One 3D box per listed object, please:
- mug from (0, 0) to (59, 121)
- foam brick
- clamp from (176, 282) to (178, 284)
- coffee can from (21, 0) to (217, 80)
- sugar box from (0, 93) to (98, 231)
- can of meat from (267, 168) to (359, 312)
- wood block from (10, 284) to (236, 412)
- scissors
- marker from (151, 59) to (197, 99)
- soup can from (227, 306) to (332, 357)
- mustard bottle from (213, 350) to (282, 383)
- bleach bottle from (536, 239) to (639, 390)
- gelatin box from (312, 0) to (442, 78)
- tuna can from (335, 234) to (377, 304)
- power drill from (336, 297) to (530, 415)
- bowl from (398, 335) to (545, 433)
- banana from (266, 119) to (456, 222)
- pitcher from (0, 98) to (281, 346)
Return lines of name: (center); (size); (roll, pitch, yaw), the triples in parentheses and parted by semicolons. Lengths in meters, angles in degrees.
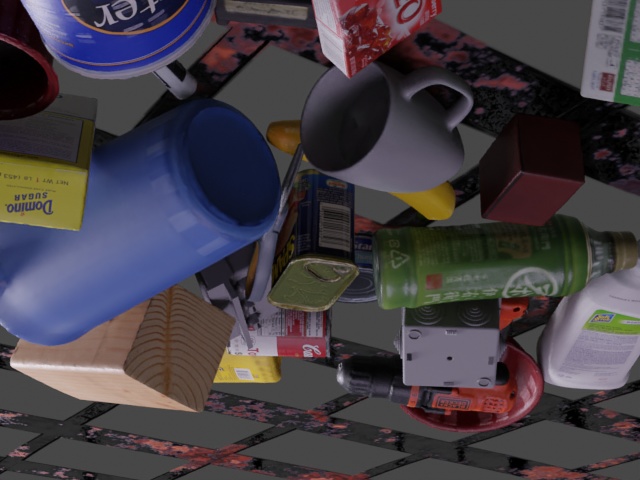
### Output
mug: (-0.207, -0.131, 0.624); (0.117, 0.081, 0.093); (11, 152, -21)
foam brick: (0.157, -0.052, 0.800); (0.051, 0.053, 0.078); (7, 154, -12)
clamp: (-0.179, 0.048, 1.039); (0.120, 0.039, 0.171); (12, 153, 8)
coffee can: (-0.116, -0.162, 0.534); (0.103, 0.103, 0.140); (-2, 153, 8)
sugar box: (-0.194, -0.059, 0.690); (0.093, 0.048, 0.176); (8, -163, -12)
can of meat: (-0.006, 0.001, 0.879); (0.057, 0.084, 0.102); (9, 153, -15)
wood block: (-0.185, 0.095, 0.975); (0.090, 0.090, 0.207); (35, 155, -34)
scissors: (-0.035, -0.032, 0.841); (0.016, 0.096, 0.202); (8, 136, -10)
marker: (-0.118, -0.130, 0.694); (0.020, 0.020, 0.121); (-10, 152, 22)
soup can: (-0.040, 0.082, 1.063); (0.102, 0.068, 0.068); (1, 154, 2)
mustard bottle: (-0.140, 0.124, 1.162); (0.191, 0.058, 0.096); (-2, 153, 6)
bleach bottle: (0.285, 0.070, 1.031); (0.102, 0.068, 0.251); (2, 151, -3)
gelatin box: (0.032, -0.143, 0.605); (0.073, 0.030, 0.089); (-37, 155, -10)
tuna can: (0.032, 0.028, 0.989); (0.086, 0.034, 0.086); (1, 154, 0)
power drill: (0.116, 0.097, 1.040); (0.184, 0.057, 0.188); (6, 136, -3)
bowl: (0.158, 0.138, 1.149); (0.162, 0.055, 0.162); (4, 133, 4)
banana: (0.047, -0.051, 0.825); (0.070, 0.037, 0.197); (-21, 146, 37)
pitcher: (-0.142, -0.016, 0.819); (0.243, 0.149, 0.144); (-23, 131, 37)
